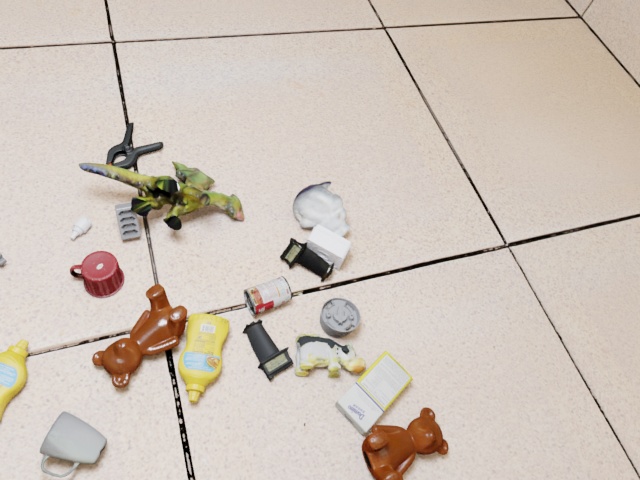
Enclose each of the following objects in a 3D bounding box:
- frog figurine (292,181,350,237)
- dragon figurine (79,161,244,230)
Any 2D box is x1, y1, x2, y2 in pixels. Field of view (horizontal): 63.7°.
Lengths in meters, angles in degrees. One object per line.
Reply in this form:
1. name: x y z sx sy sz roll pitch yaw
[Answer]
1. frog figurine: 0.004 -0.071 1.407 0.137 0.122 0.161 -29 75 9
2. dragon figurine: -0.385 -0.145 1.352 0.409 0.120 0.247 26 21 -7
